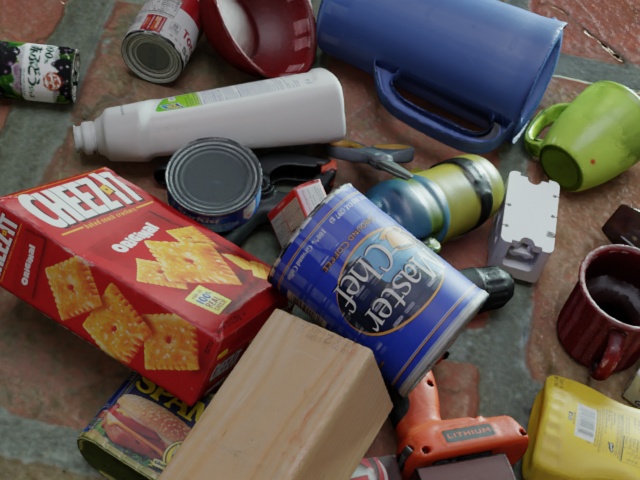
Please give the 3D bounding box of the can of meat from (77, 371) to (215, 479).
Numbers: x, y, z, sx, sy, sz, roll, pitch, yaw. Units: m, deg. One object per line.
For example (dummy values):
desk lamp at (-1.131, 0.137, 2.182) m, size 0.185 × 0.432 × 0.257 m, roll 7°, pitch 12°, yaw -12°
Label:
can of meat at (-0.123, 0.151, 0.819) m, size 0.102 × 0.057 × 0.083 m, roll 29°, pitch 55°, yaw 12°

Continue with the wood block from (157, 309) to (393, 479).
wood block at (-0.042, 0.166, 0.763) m, size 0.090 × 0.091 × 0.206 m, roll 21°, pitch 63°, yaw 28°

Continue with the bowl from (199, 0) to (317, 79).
bowl at (-0.073, -0.231, 1.101) m, size 0.161 × 0.055 × 0.162 m, roll 24°, pitch 59°, yaw -46°

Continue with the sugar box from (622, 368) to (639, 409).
sugar box at (0.362, 0.151, 0.924) m, size 0.176 × 0.048 × 0.093 m, roll 36°, pitch 53°, yaw 21°

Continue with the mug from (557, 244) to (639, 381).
mug at (0.258, 0.073, 0.940) m, size 0.093 × 0.082 × 0.117 m, roll 18°, pitch 51°, yaw 3°

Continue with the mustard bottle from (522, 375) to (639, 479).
mustard bottle at (0.265, 0.183, 0.870) m, size 0.191 × 0.058 × 0.096 m, roll 19°, pitch 46°, yaw 4°

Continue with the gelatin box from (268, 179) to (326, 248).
gelatin box at (-0.006, 0.001, 0.932) m, size 0.030 × 0.073 × 0.089 m, roll -21°, pitch 81°, yaw -26°

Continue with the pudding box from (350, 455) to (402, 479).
pudding box at (0.026, 0.222, 0.803) m, size 0.090 × 0.039 × 0.113 m, roll -5°, pitch 53°, yaw -14°

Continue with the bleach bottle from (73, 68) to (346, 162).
bleach bottle at (-0.107, -0.114, 1.020) m, size 0.250 × 0.068 × 0.102 m, roll -8°, pitch 17°, yaw -9°

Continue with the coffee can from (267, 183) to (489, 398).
coffee can at (0.045, 0.038, 0.829) m, size 0.140 × 0.103 × 0.102 m, roll 39°, pitch 55°, yaw 11°

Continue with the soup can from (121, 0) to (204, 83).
soup can at (-0.155, -0.218, 1.097) m, size 0.068 × 0.069 × 0.102 m, roll 17°, pitch 51°, yaw 2°

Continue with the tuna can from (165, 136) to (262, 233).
tuna can at (-0.095, -0.049, 0.954) m, size 0.086 × 0.034 × 0.086 m, roll 2°, pitch 58°, yaw -3°

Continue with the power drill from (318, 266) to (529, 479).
power drill at (0.105, 0.106, 0.902) m, size 0.184 × 0.057 × 0.188 m, roll -10°, pitch 52°, yaw -14°

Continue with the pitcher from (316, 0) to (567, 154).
pitcher at (0.117, -0.196, 1.102) m, size 0.243 × 0.145 × 0.149 m, roll 25°, pitch 21°, yaw 13°

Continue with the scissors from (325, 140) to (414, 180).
scissors at (0.071, -0.074, 0.987) m, size 0.096 × 0.016 × 0.202 m, roll -3°, pitch 14°, yaw -26°

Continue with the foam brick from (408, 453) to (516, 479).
foam brick at (0.111, 0.203, 0.826) m, size 0.078 × 0.053 × 0.051 m, roll -6°, pitch 53°, yaw -16°

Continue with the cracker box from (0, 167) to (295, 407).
cracker box at (-0.141, 0.027, 0.859) m, size 0.214 × 0.072 × 0.164 m, roll 31°, pitch 21°, yaw 13°

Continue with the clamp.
clamp at (-0.059, -0.033, 0.990) m, size 0.171 × 0.039 × 0.120 m, roll -11°, pitch 64°, yaw -14°
